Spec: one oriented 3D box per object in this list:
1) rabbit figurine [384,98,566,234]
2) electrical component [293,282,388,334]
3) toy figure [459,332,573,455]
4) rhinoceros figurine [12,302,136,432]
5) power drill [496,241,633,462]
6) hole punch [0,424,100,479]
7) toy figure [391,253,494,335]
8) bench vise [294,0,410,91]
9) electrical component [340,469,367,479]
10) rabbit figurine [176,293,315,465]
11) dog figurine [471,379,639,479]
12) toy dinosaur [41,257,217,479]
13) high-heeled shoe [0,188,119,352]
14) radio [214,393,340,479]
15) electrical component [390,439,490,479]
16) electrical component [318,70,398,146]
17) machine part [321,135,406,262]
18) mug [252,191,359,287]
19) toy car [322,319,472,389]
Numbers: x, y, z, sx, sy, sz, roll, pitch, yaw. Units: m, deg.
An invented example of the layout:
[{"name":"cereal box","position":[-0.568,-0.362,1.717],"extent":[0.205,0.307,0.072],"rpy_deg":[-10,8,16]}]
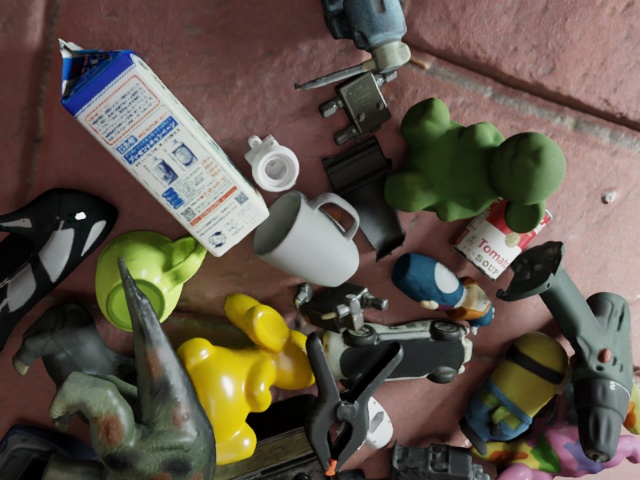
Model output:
[{"name":"rabbit figurine","position":[0.174,-0.062,0.551],"extent":[0.159,0.170,0.121],"rpy_deg":[26,83,-33]},{"name":"electrical component","position":[0.017,0.073,0.619],"extent":[0.078,0.102,0.045],"rpy_deg":[-37,119,-26]},{"name":"toy figure","position":[0.263,0.206,0.731],"extent":[0.180,0.082,0.089],"rpy_deg":[-45,115,8]},{"name":"rhinoceros figurine","position":[-0.248,0.151,0.599],"extent":[0.112,0.073,0.190],"rpy_deg":[-33,113,-9]},{"name":"power drill","position":[0.312,0.116,0.657],"extent":[0.207,0.232,0.086],"rpy_deg":[46,140,-6]},{"name":"hole punch","position":[-0.330,0.284,0.627],"extent":[0.142,0.092,0.115],"rpy_deg":[-55,141,7]},{"name":"toy figure","position":[0.160,0.067,0.664],"extent":[0.154,0.058,0.064],"rpy_deg":[26,84,-18]},{"name":"bench vise","position":[0.035,-0.254,0.434],"extent":[0.129,0.241,0.223],"rpy_deg":[-8,95,-7]},{"name":"electrical component","position":[0.045,0.366,0.755],"extent":[0.119,0.048,0.074],"rpy_deg":[10,107,-15]},{"name":"rabbit figurine","position":[-0.080,0.144,0.623],"extent":[0.173,0.122,0.162],"rpy_deg":[-10,100,-29]},{"name":"dog figurine","position":[0.328,0.275,0.758],"extent":[0.219,0.109,0.191],"rpy_deg":[-16,113,-4]},{"name":"toy dinosaur","position":[-0.168,0.222,0.517],"extent":[0.192,0.131,0.404],"rpy_deg":[20,114,-15]},{"name":"high-heeled shoe","position":[-0.303,0.053,0.564],"extent":[0.145,0.086,0.248],"rpy_deg":[-7,134,-43]},{"name":"radio","position":[-0.093,0.295,0.680],"extent":[0.230,0.073,0.131],"rpy_deg":[-16,108,-6]},{"name":"electrical component","position":[0.164,0.343,0.743],"extent":[0.134,0.058,0.114],"rpy_deg":[1,113,15]},{"name":"electrical component","position":[0.048,-0.146,0.582],"extent":[0.094,0.021,0.063],"rpy_deg":[-32,114,-1]},{"name":"machine part","position":[0.059,-0.044,0.615],"extent":[0.084,0.039,0.138],"rpy_deg":[-27,112,-8]},{"name":"mug","position":[-0.001,-0.002,0.592],"extent":[0.107,0.081,0.109],"rpy_deg":[35,115,-32]},{"name":"toy car","position":[0.099,0.142,0.683],"extent":[0.202,0.056,0.073],"rpy_deg":[-1,103,-14]}]
